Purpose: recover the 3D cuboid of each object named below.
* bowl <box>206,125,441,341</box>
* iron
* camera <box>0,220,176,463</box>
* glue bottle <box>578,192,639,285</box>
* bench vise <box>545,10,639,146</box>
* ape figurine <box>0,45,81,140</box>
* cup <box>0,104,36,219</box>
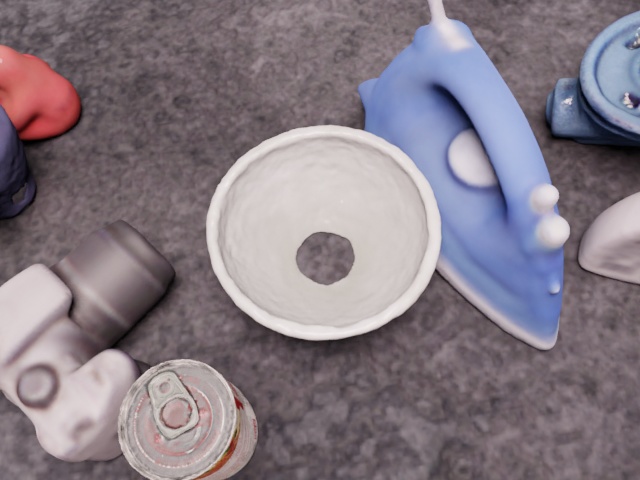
[{"bbox_3d":[0.004,0.002,0.434,0.167,0.075,0.167,-1,67,2],"label":"bowl"},{"bbox_3d":[0.122,-0.053,0.417,0.119,0.141,0.258,-22,68,-7],"label":"iron"},{"bbox_3d":[-0.162,0.058,0.401,0.143,0.101,0.137,39,74,16],"label":"camera"},{"bbox_3d":[0.239,-0.016,0.380,0.078,0.173,0.037,15,68,8],"label":"glue bottle"},{"bbox_3d":[0.292,-0.134,0.403,0.207,0.220,0.121,-3,67,1],"label":"bench vise"},{"bbox_3d":[-0.255,-0.131,0.488,0.076,0.092,0.078,12,68,7],"label":"ape figurine"},{"bbox_3d":[-0.265,-0.046,0.451,0.092,0.095,0.117,-26,69,-9],"label":"cup"}]
